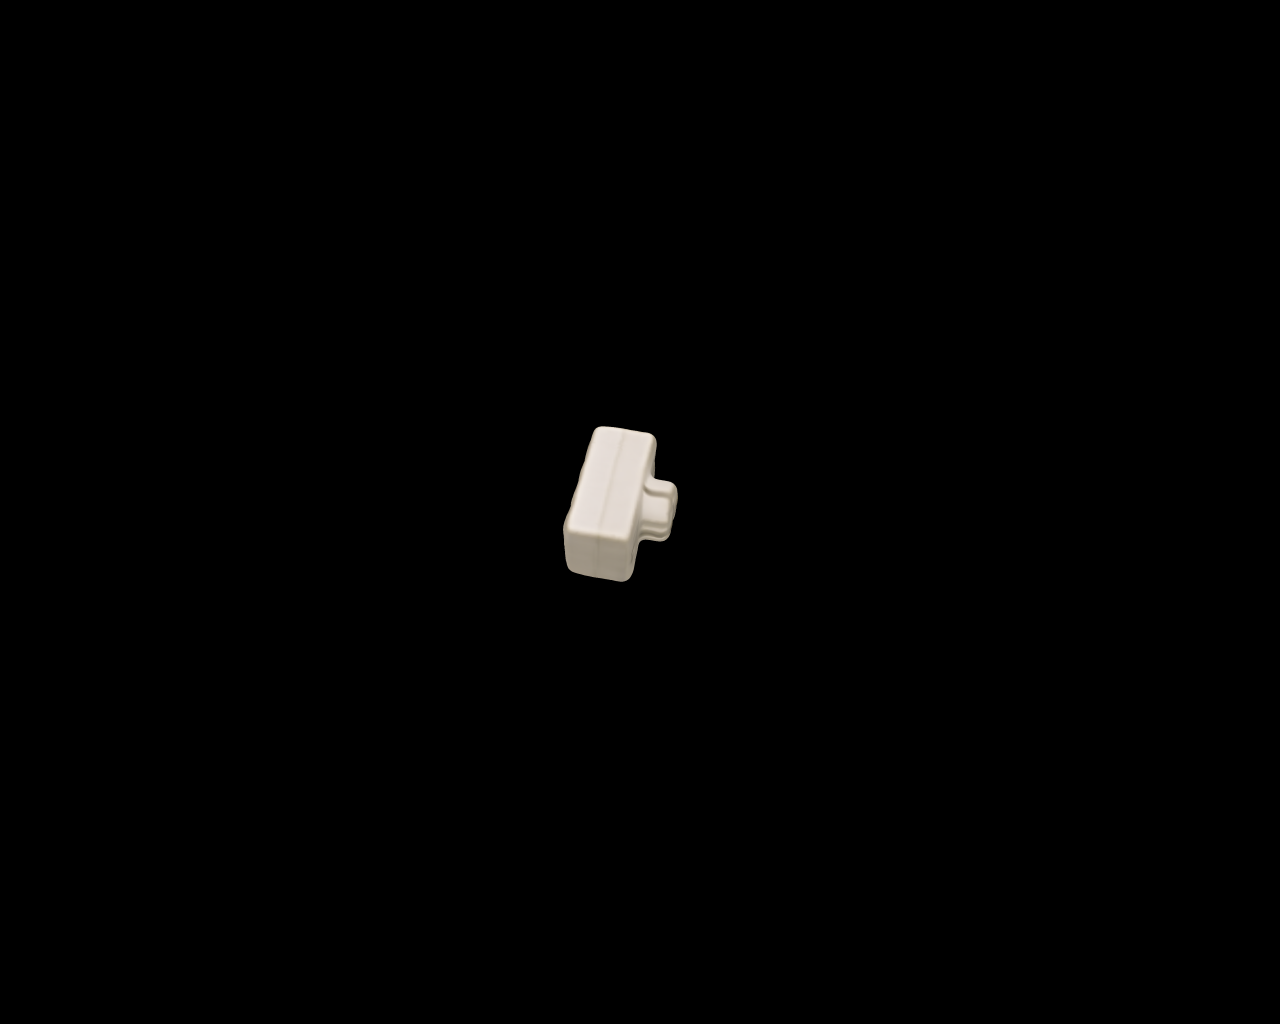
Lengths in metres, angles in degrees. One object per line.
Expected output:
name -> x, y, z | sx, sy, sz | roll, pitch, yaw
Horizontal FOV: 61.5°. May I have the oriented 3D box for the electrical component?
electrical component -> 0.001, -0.003, 0.650 | 0.076, 0.083, 0.047 | 9, -36, 7
